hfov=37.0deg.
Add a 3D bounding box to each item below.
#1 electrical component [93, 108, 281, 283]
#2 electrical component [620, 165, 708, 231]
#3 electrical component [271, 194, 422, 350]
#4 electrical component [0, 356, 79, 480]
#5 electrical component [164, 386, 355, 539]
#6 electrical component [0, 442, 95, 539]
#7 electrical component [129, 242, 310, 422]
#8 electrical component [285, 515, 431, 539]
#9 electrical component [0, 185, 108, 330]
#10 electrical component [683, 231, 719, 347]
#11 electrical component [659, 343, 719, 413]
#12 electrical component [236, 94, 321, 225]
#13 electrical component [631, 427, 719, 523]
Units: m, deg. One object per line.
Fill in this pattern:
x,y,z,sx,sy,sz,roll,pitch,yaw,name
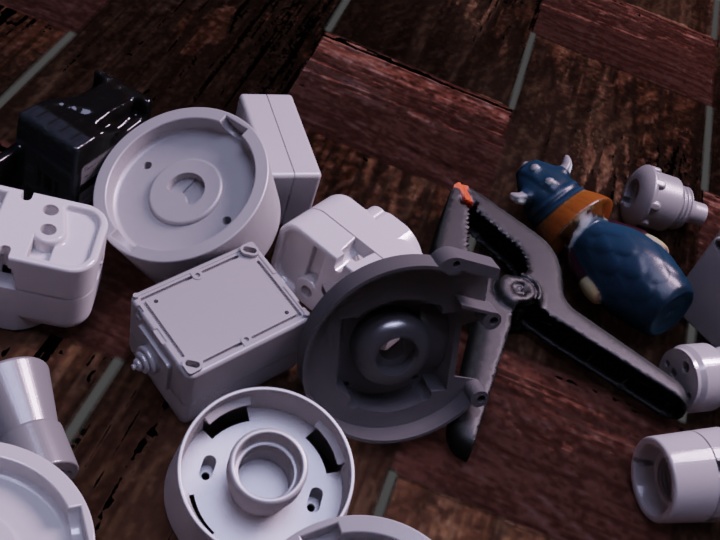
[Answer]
-0.101,-0.038,0.658,0.108,0.060,0.108,-5,61,9,electrical component
0.232,-0.050,0.815,0.062,0.048,0.048,16,44,-14,electrical component
0.000,0.000,0.675,0.095,0.053,0.059,39,47,18,electrical component
-0.169,0.082,0.545,0.044,0.044,0.065,-14,59,-30,electrical component
-0.051,0.111,0.560,0.099,0.064,0.099,6,59,-10,electrical component
-0.175,0.137,0.476,0.108,0.060,0.108,10,45,-10,electrical component
-0.086,0.039,0.606,0.096,0.061,0.061,-26,63,-29,electrical component
0.000,0.174,0.495,0.108,0.060,0.108,-2,60,4,electrical component
-0.195,-0.006,0.607,0.095,0.059,0.053,13,45,-9,electrical component
0.281,0.027,0.733,0.057,0.078,0.113,-19,57,-37,electrical component
0.229,0.069,0.698,0.055,0.045,0.045,-2,49,-21,electrical component
-0.076,-0.075,0.724,0.076,0.047,0.083,-3,49,-22,electrical component
0.191,0.121,0.628,0.047,0.055,0.055,-1,48,-16,electrical component
